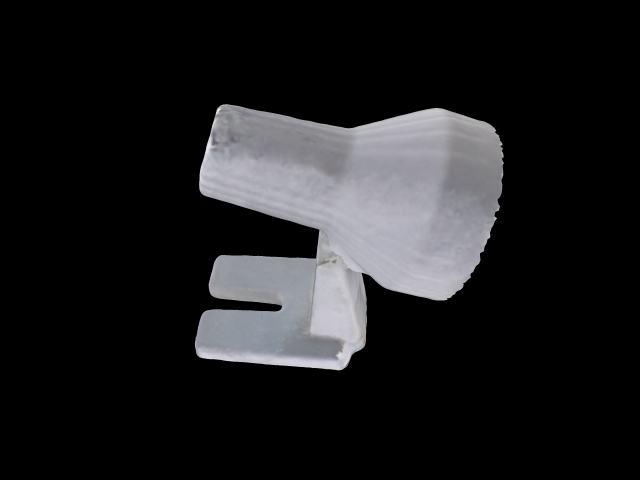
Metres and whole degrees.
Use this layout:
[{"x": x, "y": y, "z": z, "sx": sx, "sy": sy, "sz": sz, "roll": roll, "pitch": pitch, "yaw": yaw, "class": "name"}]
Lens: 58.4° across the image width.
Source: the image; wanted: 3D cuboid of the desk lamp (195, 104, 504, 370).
[{"x": 0.004, "y": 0.001, "z": 0.400, "sx": 0.203, "sy": 0.214, "sz": 0.118, "roll": 2, "pitch": 50, "yaw": 2, "class": "desk lamp"}]
